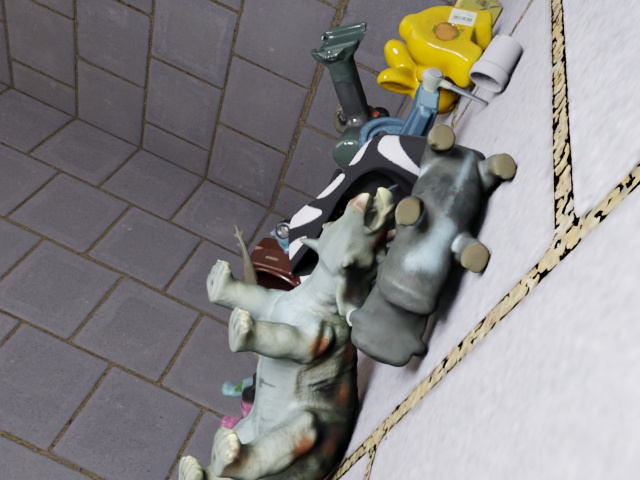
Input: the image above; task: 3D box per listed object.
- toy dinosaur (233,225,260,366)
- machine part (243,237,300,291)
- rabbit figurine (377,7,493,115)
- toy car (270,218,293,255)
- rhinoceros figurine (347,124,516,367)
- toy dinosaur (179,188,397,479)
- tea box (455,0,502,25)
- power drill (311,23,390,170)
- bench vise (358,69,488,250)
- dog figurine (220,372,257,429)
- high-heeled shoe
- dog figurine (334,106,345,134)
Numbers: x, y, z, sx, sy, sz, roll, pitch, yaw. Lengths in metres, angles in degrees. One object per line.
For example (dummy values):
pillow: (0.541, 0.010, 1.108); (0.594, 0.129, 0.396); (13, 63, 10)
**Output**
toy dinosaur: (-0.122, 0.182, 1.144); (0.105, 0.199, 0.470); (-20, -45, -21)
machine part: (-0.061, 0.096, 1.216); (0.087, 0.201, 0.201); (-57, -41, -26)
rabbit figurine: (0.172, -0.257, 0.826); (0.173, 0.163, 0.122); (73, -154, -64)
toy car: (-0.002, -0.003, 0.987); (0.162, 0.103, 0.109); (-18, -4, 30)
rhinoceros figurine: (0.079, 0.003, 0.416); (0.190, 0.073, 0.112); (-65, 2, -17)
toy dinosaur: (-0.018, 0.146, 0.512); (0.131, 0.192, 0.404); (15, 95, 62)
tea box: (0.239, -0.338, 0.928); (0.098, 0.068, 0.169); (-65, -1, -57)
power drill: (0.058, -0.230, 0.859); (0.232, 0.086, 0.207); (-66, -30, -48)
bench vise: (0.104, -0.101, 0.691); (0.240, 0.129, 0.224); (109, -178, -49)
dog figurine: (-0.084, 0.312, 1.036); (0.219, 0.191, 0.108); (-29, 42, 35)
high-heeled shoe: (0.053, -0.025, 0.571); (0.249, 0.086, 0.145); (-2, 63, 55)
dog figurine: (0.108, -0.202, 1.083); (0.172, 0.191, 0.121); (-73, 8, -77)
